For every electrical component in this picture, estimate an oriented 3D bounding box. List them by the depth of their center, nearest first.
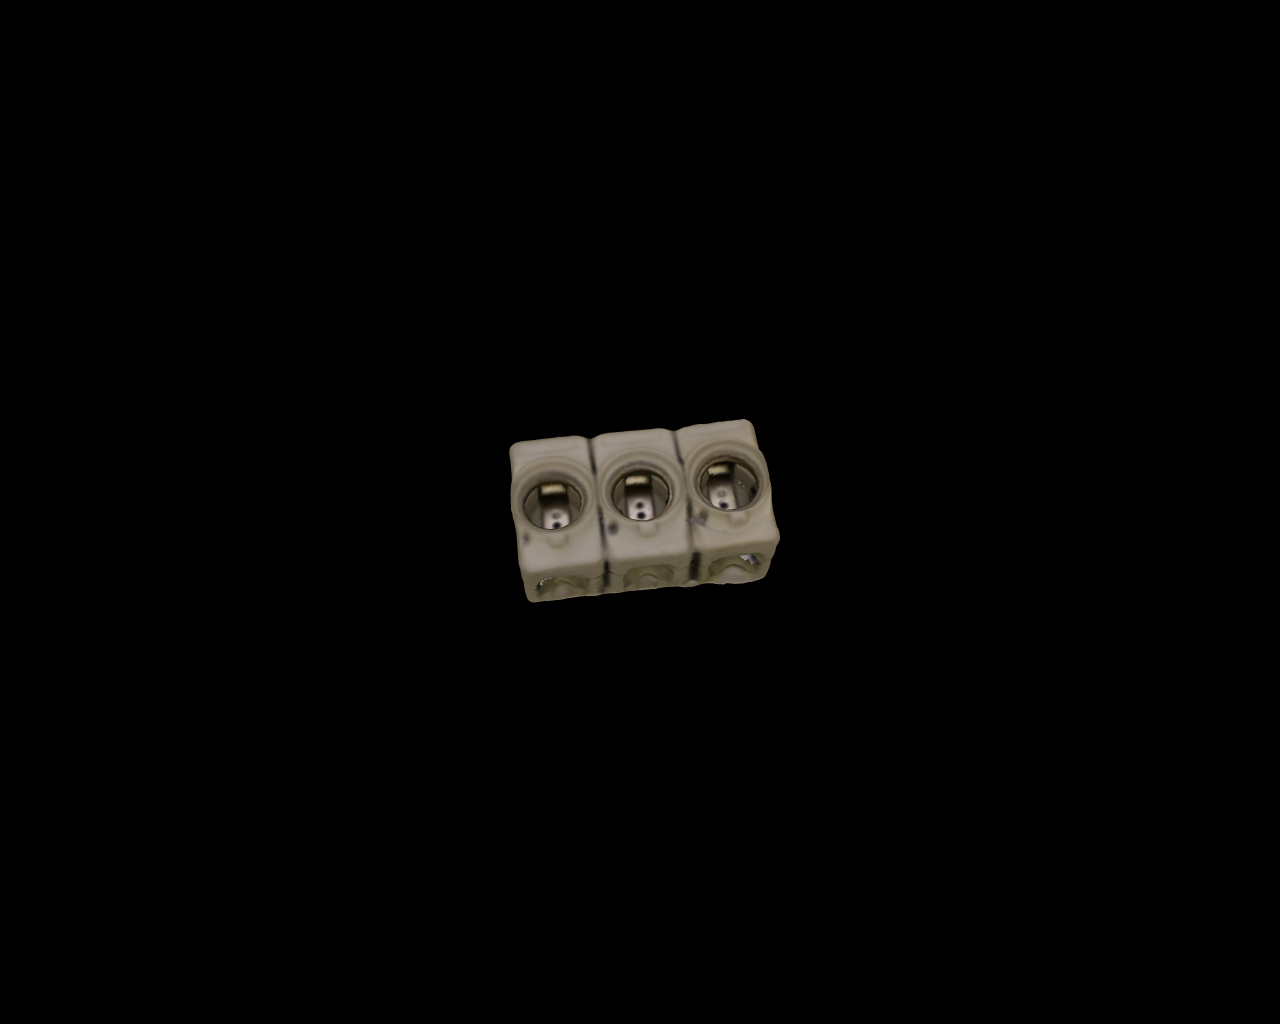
[{"bbox_3d":[0.001,-0.003,0.650,0.150,0.089,0.061,-6,-27,-3],"label":"electrical component"}]
